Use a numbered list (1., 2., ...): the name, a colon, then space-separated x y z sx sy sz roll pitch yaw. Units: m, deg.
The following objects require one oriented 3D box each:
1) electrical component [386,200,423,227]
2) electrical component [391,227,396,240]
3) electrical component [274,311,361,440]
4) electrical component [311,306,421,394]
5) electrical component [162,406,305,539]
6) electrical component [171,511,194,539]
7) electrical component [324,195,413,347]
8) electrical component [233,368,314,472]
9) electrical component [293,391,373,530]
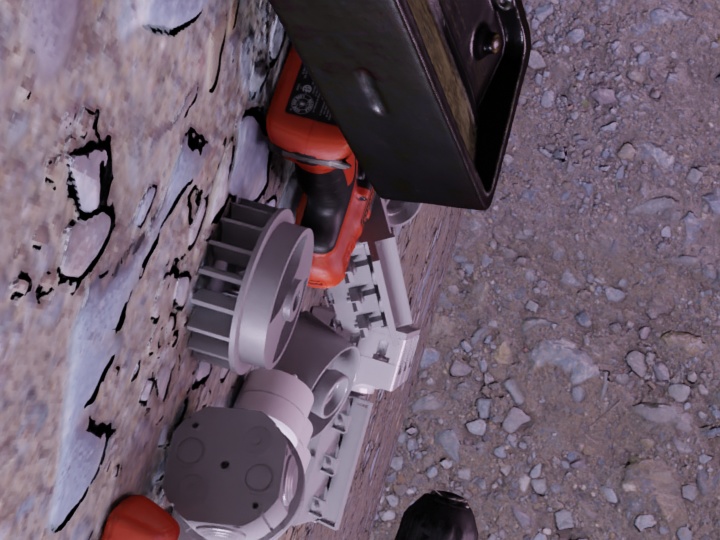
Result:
1. electrical component: 0.020 -0.073 0.945 0.044 0.065 0.044 -21 137 -22
2. electrical component: 0.000 -0.015 0.950 0.078 0.058 0.057 -63 170 -52
3. electrical component: -0.045 0.090 0.894 0.099 0.064 0.099 -49 156 -31
4. electrical component: 0.002 0.076 1.024 0.150 0.089 0.061 11 95 -82
5. electrical component: -0.074 0.120 0.625 0.051 0.080 0.080 80 26 -63
6. electrical component: -0.104 0.187 0.648 0.079 0.044 0.077 137 -29 -80
7. electrical component: 0.000 0.000 0.849 0.121 0.063 0.078 75 1 -54
8. electrical component: -0.060 0.113 0.803 0.138 0.052 0.073 96 12 -52
9. electrical component: -0.044 0.165 0.974 0.063 0.079 0.121 5 102 -60
